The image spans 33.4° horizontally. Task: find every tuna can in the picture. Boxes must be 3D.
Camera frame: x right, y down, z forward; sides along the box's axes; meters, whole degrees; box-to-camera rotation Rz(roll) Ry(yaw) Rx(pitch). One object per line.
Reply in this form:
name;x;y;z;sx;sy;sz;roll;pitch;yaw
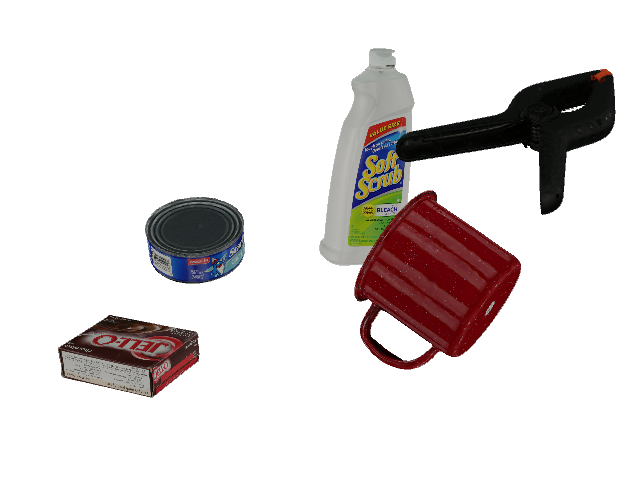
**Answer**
tuna can;-0.109;0.000;0.936;0.086;0.034;0.086;-1;37;0

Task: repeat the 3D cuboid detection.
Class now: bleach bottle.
bleach bottle;0.057;-0.099;1.261;0.102;0.251;0.068;-4;20;-20

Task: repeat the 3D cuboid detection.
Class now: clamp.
clamp;0.193;-0.091;0.912;0.209;0.036;0.165;-27;39;-26

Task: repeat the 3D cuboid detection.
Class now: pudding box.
pudding box;-0.193;0.116;1.081;0.114;0.039;0.089;6;20;24

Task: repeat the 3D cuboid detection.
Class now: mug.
mug;0.076;0.036;0.732;0.081;0.117;0.093;36;-2;18
